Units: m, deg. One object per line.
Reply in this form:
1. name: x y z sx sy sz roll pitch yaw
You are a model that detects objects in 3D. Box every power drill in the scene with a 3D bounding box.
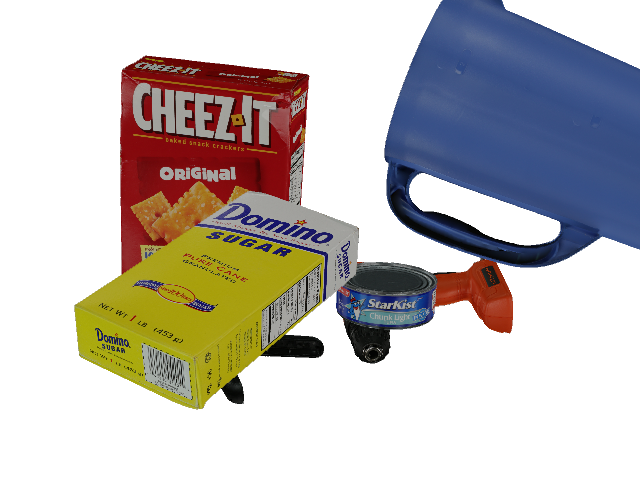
1. power drill: 0.117 0.075 1.203 0.187 0.057 0.184 -3 28 -2

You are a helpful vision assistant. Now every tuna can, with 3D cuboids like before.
1. tuna can: 0.056 0.047 0.910 0.086 0.034 0.086 2 16 -1

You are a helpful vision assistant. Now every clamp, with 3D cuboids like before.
1. clamp: -0.123 0.129 1.262 0.210 0.036 0.164 14 23 25

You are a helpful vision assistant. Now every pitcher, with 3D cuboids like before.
1. pitcher: 0.171 -0.064 0.746 0.243 0.149 0.144 24 48 10

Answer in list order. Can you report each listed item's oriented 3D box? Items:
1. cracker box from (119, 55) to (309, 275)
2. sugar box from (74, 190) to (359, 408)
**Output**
1. cracker box: -0.102 -0.055 1.006 0.164 0.214 0.072 8 23 9
2. sugar box: -0.059 0.029 0.671 0.093 0.048 0.176 20 38 26
